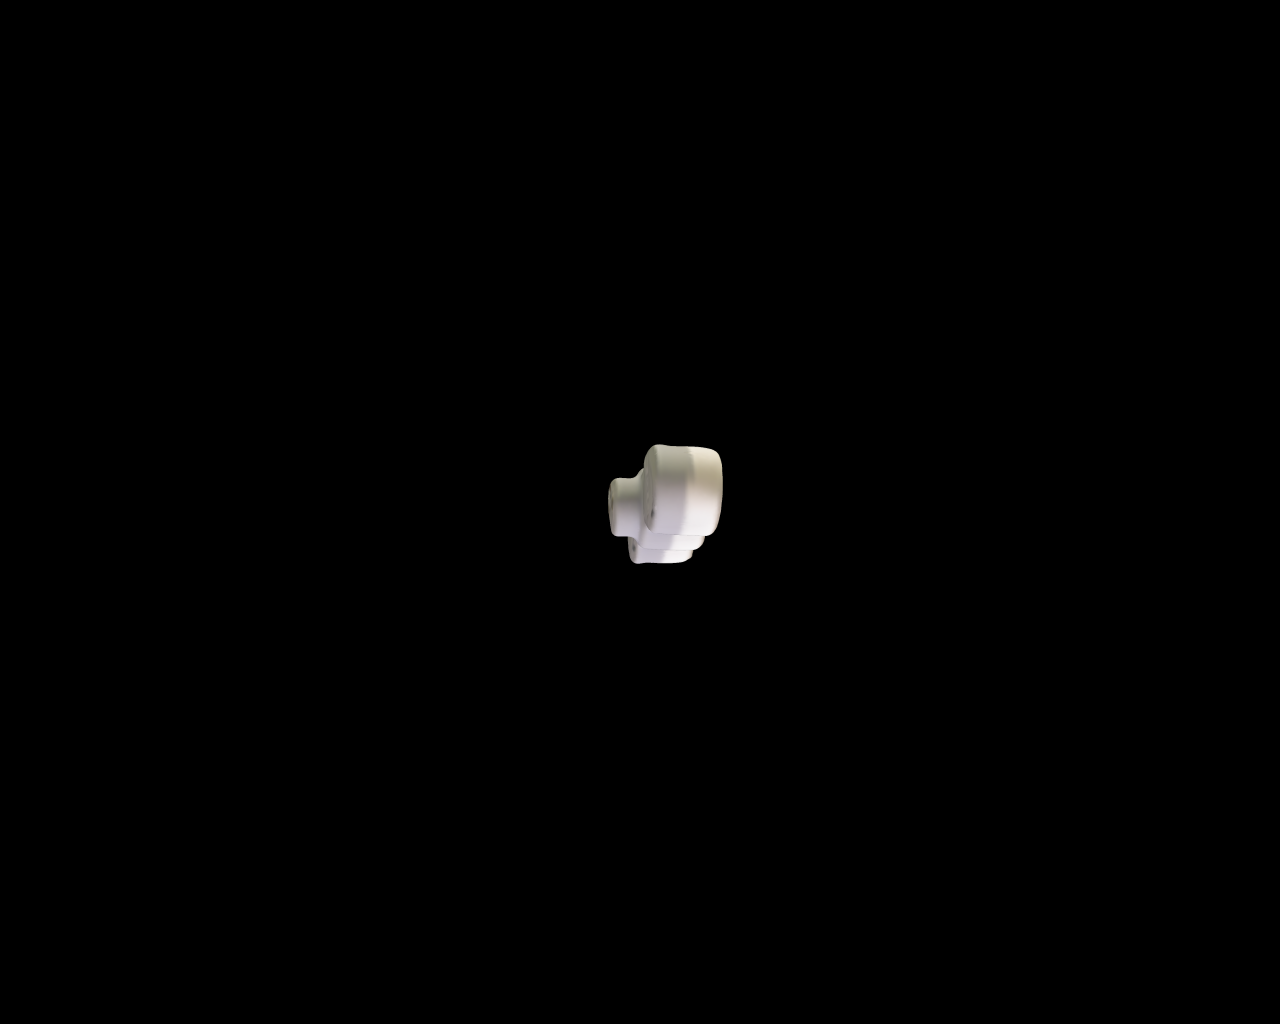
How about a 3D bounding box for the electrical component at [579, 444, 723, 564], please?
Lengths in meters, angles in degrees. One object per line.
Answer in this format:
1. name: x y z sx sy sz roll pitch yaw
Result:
1. electrical component: 0.001 -0.003 0.650 0.074 0.052 0.138 2 -13 -7
